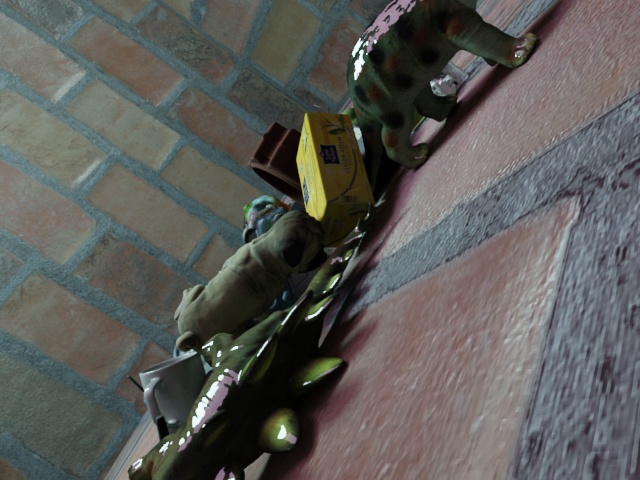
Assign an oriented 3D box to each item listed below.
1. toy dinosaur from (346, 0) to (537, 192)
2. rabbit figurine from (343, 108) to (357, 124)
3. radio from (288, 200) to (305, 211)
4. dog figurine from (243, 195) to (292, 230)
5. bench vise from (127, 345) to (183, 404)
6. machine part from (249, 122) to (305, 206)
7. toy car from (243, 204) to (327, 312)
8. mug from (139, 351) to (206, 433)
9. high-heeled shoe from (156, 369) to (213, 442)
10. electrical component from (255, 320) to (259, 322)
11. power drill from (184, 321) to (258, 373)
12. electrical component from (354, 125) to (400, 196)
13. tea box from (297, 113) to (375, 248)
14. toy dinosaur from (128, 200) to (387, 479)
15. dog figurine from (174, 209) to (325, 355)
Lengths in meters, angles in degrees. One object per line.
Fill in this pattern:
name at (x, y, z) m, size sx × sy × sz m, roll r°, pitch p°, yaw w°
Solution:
toy dinosaur at (0.108, -0.220, 0.648) m, size 0.404 × 0.192 × 0.131 m, roll -48°, pitch 10°, yaw 37°
rabbit figurine at (0.095, -0.219, 0.979) m, size 0.159 × 0.121 × 0.170 m, roll 16°, pitch -86°, yaw -77°
radio at (-0.033, -0.087, 1.311) m, size 0.229 × 0.073 × 0.131 m, roll -48°, pitch 12°, yaw 40°
dog figurine at (-0.097, -0.009, 1.068) m, size 0.108 × 0.191 × 0.219 m, roll -48°, pitch -6°, yaw 10°
bench vise at (-0.261, 0.262, 1.043) m, size 0.240 × 0.129 × 0.224 m, roll -35°, pitch 6°, yaw 15°
machine part at (-0.030, -0.122, 1.001) m, size 0.087 × 0.201 × 0.201 m, roll -59°, pitch 9°, yaw -6°
toy car at (-0.041, 0.027, 0.796) m, size 0.103 × 0.161 × 0.109 m, roll -4°, pitch 18°, yaw 28°
mug at (-0.184, 0.211, 0.702) m, size 0.081 × 0.107 × 0.109 m, roll -21°, pitch 0°, yaw 7°
high-heeled shoe at (-0.111, 0.239, 0.664) m, size 0.086 × 0.145 × 0.249 m, roll -12°, pitch 6°, yaw 35°
electrical component at (-0.090, 0.118, 0.857) m, size 0.048 × 0.075 × 0.119 m, roll -60°, pitch 5°, yaw -24°
power drill at (-0.166, 0.189, 0.840) m, size 0.207 × 0.086 × 0.232 m, roll -35°, pitch 40°, yaw 42°
electrical component at (0.071, -0.128, 0.846) m, size 0.134 × 0.058 × 0.115 m, roll -55°, pitch 30°, yaw 6°
tea box at (0.016, -0.083, 0.737) m, size 0.098 × 0.068 × 0.170 m, roll 106°, pitch 157°, yaw -49°
toy dinosaur at (-0.058, 0.140, 0.549) m, size 0.198 × 0.105 × 0.471 m, roll -33°, pitch 23°, yaw 53°
dog figurine at (-0.088, 0.053, 0.667) m, size 0.190 × 0.121 × 0.172 m, roll -48°, pitch 8°, yaw 41°
